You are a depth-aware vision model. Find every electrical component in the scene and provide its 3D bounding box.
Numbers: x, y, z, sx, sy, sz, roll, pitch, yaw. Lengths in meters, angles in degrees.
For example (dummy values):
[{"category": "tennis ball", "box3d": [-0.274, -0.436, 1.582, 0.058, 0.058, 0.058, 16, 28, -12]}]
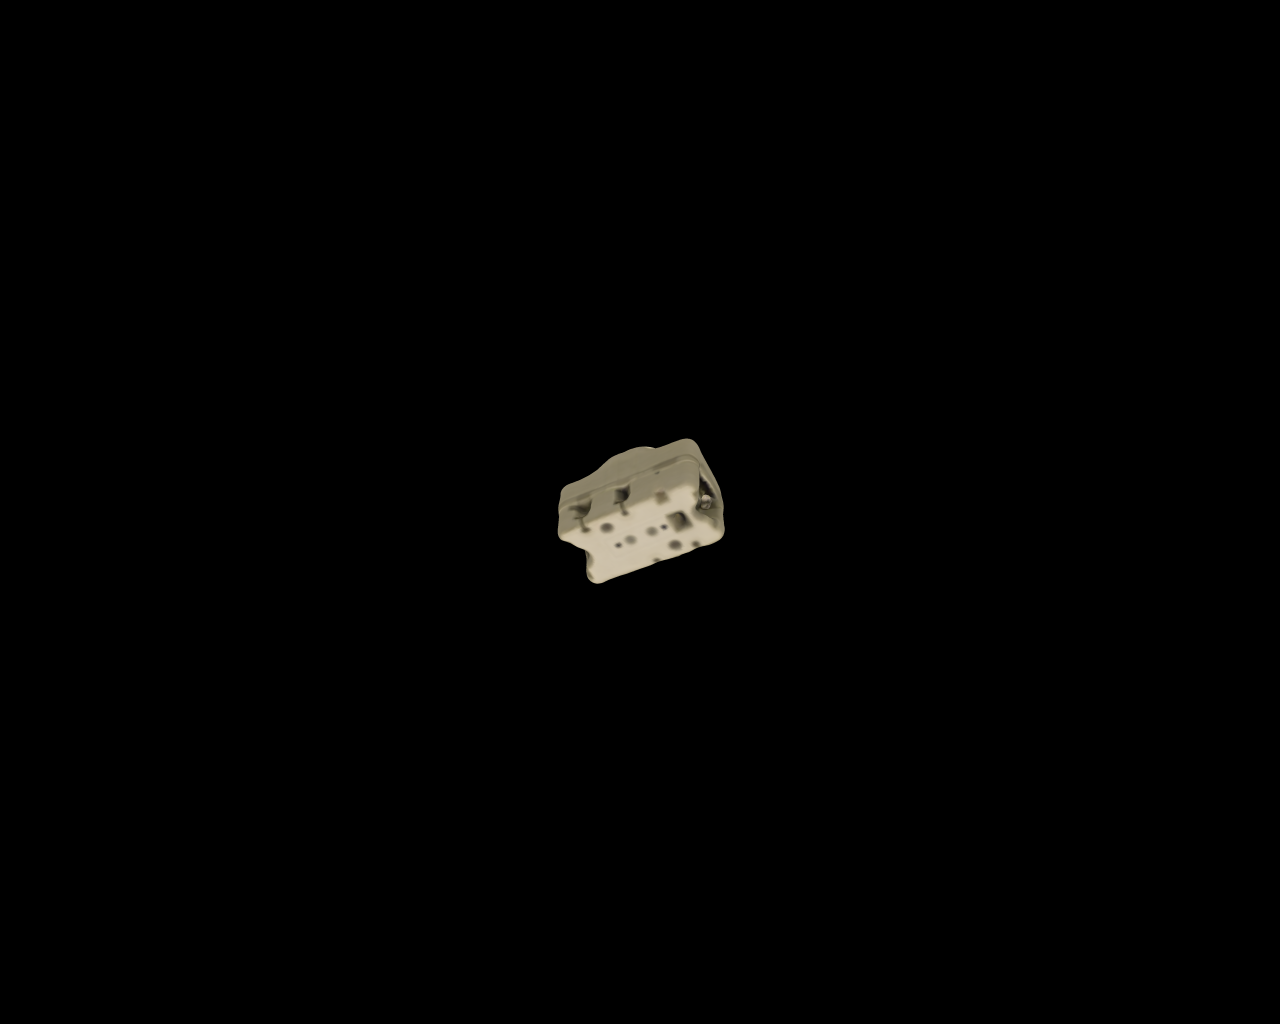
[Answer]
[{"category": "electrical component", "box3d": [0.001, -0.003, 0.650, 0.089, 0.050, 0.056, -21, 34, 15]}]
